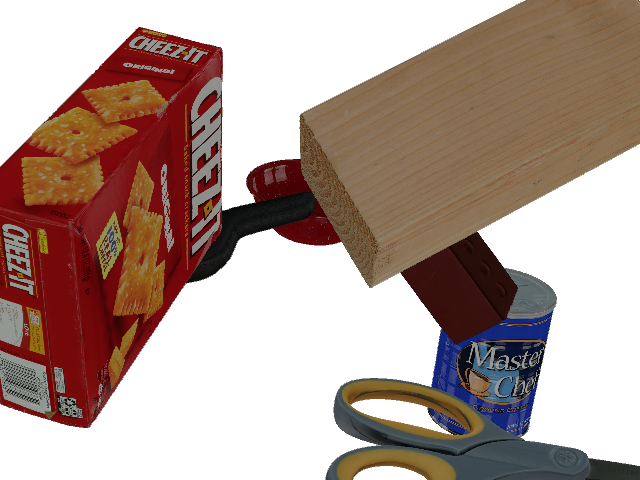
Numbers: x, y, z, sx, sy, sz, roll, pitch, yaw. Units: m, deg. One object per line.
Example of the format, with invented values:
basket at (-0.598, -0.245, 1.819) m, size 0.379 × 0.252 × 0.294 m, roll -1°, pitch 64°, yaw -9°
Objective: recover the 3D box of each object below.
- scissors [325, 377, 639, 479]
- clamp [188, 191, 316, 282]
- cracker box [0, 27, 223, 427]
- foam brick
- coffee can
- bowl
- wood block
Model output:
scissors at (0.090, 0.105, 0.449) m, size 0.202 × 0.016 × 0.096 m, roll 16°, pitch 33°, yaw 24°
clamp at (-0.101, -0.022, 0.899) m, size 0.120 × 0.039 × 0.171 m, roll 33°, pitch 49°, yaw 31°
cracker box at (-0.129, -0.013, 0.681) m, size 0.072 × 0.164 × 0.213 m, roll 15°, pitch 40°, yaw 12°
foam brick at (0.111, 0.032, 0.845) m, size 0.051 × 0.078 × 0.053 m, roll -32°, pitch 11°, yaw 32°
coffee can at (0.164, 0.108, 1.031) m, size 0.103 × 0.140 × 0.103 m, roll 6°, pitch 22°, yaw -3°
bowl at (-0.008, -0.039, 1.231) m, size 0.162 × 0.055 × 0.162 m, roll 6°, pitch 27°, yaw -3°
wood block at (0.098, -0.067, 0.635) m, size 0.206 × 0.091 × 0.090 m, roll -28°, pitch -17°, yaw -9°
